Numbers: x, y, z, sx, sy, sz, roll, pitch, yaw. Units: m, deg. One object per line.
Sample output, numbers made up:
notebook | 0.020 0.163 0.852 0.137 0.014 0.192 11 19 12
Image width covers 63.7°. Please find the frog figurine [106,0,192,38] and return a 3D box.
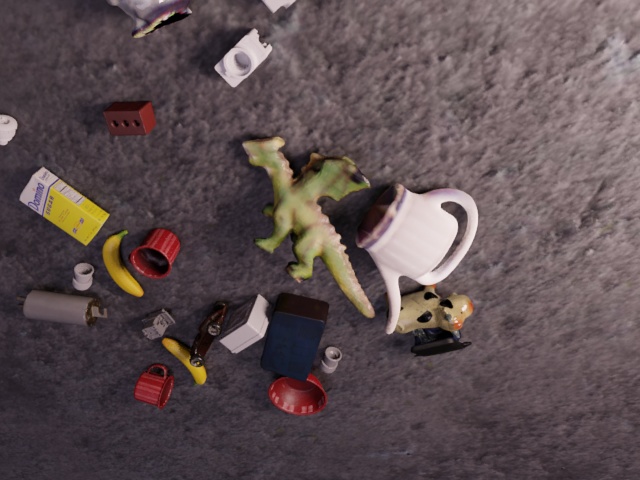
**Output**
frog figurine | -0.289 -0.427 0.832 0.138 0.123 0.157 -33 109 -9

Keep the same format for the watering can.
watering can | 0.169 0.029 1.057 0.223 0.106 0.344 31 106 -13

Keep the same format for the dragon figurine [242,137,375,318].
dragon figurine | 0.003 -0.051 1.007 0.411 0.124 0.238 38 121 6
